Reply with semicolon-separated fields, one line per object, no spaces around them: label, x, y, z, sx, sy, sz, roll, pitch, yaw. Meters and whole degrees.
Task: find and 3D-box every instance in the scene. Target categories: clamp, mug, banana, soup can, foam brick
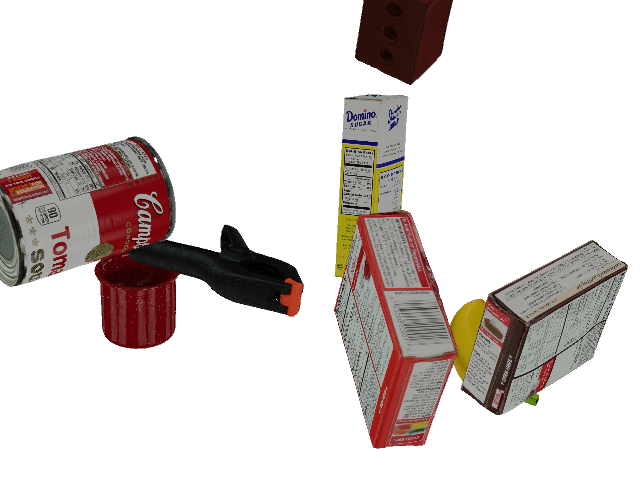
clamp;-0.072;0.022;0.934;0.172;0.039;0.120;23;27;32
mug;-0.210;0.062;1.188;0.093;0.081;0.117;-21;36;-40
banana;0.173;0.121;1.165;0.069;0.037;0.198;11;27;-16
soup can;-0.148;-0.019;0.641;0.102;0.068;0.069;-19;11;-34
foam brick;0.064;-0.167;0.798;0.053;0.078;0.051;28;53;17

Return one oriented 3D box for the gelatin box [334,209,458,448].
gelatin box;0.034;0.042;0.508;0.030;0.089;0.073;-3;-43;-13

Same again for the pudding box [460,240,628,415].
pudding box;0.154;0.060;0.735;0.113;0.090;0.039;-25;48;-36

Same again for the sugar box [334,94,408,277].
sugar box;0.051;-0.055;1.059;0.048;0.176;0.093;4;10;20
